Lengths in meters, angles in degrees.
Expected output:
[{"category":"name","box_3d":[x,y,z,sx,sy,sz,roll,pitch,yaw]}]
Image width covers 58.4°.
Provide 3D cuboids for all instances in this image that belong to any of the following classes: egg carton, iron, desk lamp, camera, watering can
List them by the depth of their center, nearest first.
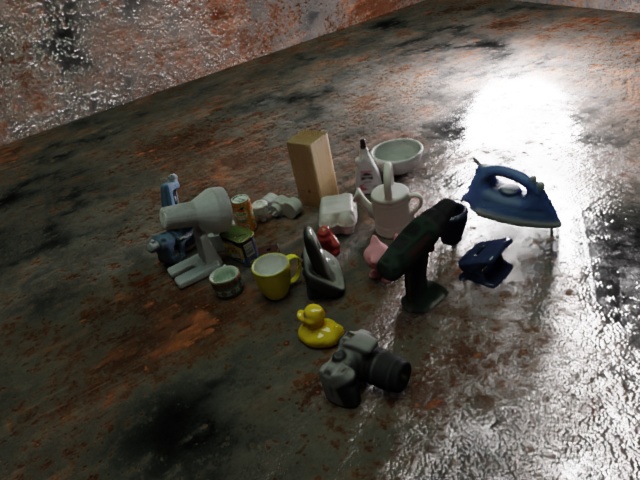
[{"category":"camera","box_3d":[0.089,0.239,1.071,0.136,0.101,0.143,15,42,35]},{"category":"iron","box_3d":[0.491,-0.125,1.452,0.257,0.142,0.119,21,46,40]},{"category":"watering can","box_3d":[0.174,-0.107,1.480,0.173,0.194,0.100,-14,33,-3]},{"category":"desk lamp","box_3d":[-0.315,-0.015,1.482,0.204,0.214,0.117,-28,36,-22]},{"category":"egg carton","box_3d":[0.050,-0.072,1.581,0.107,0.069,0.150,-9,33,6]}]

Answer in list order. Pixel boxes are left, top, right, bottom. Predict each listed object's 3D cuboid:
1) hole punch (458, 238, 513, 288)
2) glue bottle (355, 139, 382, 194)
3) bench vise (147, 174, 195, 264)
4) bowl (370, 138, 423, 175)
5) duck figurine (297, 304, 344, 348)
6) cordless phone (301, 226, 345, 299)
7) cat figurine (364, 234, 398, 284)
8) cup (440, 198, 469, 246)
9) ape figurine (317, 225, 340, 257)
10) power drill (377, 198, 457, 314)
[{"category":"hole punch","box_3d":[0.369,0.042,1.286,0.100,0.091,0.109,19,44,39]},{"category":"glue bottle","box_3d":[0.134,-0.217,1.677,0.078,0.173,0.037,-7,33,8]},{"category":"bench vise","box_3d":[-0.394,-0.055,1.562,0.121,0.220,0.207,-5,34,12]},{"category":"bowl","box_3d":[0.240,-0.249,1.782,0.167,0.075,0.167,-8,33,6]},{"category":"duck figurine","box_3d":[-0.003,0.175,1.211,0.104,0.086,0.078,6,37,26]},{"category":"cordless phone","box_3d":[-0.004,0.031,1.337,0.094,0.185,0.147,-13,33,-1]},{"category":"cat figurine","box_3d":[0.150,0.035,1.343,0.067,0.118,0.128,21,46,40]},{"category":"cup","box_3d":[0.328,-0.043,1.424,0.091,0.095,0.118,11,40,31]},{"category":"ape figurine","box_3d":[0.013,0.005,1.456,0.077,0.092,0.076,6,37,25]},{"category":"power drill","box_3d":[0.218,0.043,1.225,0.230,0.209,0.075,-35,39,-30]}]
